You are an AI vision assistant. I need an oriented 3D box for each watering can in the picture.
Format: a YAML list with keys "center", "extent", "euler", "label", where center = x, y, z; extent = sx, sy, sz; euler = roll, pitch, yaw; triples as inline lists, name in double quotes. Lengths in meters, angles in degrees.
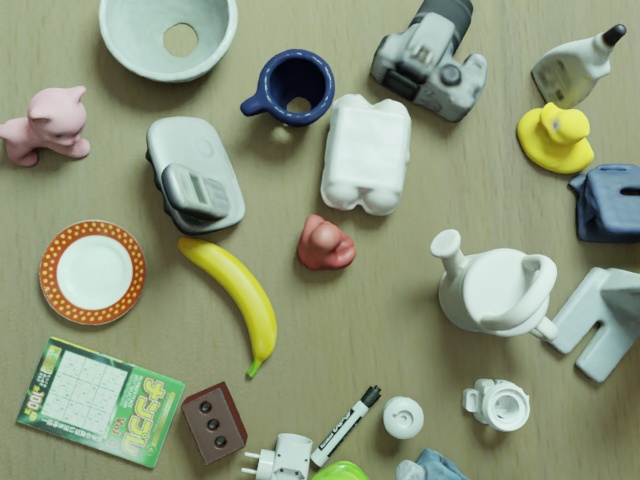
- center: [0.200, 0.058, 0.655]
  extent: [0.173, 0.194, 0.101]
  euler: [17, 84, -1]
  label: "watering can"

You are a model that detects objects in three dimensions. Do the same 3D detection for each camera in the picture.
- center: [0.156, -0.246, 0.729]
  extent: [0.143, 0.100, 0.137]
  euler: [29, 84, 0]
  label: "camera"

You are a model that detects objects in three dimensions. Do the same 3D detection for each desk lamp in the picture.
- center: [0.395, 0.073, 0.655]
  extent: [0.118, 0.213, 0.203]
  euler: [40, 84, 1]
  label: "desk lamp"

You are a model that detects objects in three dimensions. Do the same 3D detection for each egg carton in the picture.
- center: [0.059, -0.108, 0.726]
  extent: [0.107, 0.069, 0.150]
  euler: [7, 84, -2]
  label: "egg carton"

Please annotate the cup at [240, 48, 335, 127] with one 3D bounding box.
- center: [-0.041, -0.172, 0.714]
  extent: [0.118, 0.095, 0.092]
  euler: [-25, 86, -5]
  label: "cup"

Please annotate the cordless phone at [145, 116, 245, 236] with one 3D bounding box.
- center: [-0.151, -0.083, 0.653]
  extent: [0.094, 0.185, 0.147]
  euler: [-23, 86, -5]
  label: "cordless phone"

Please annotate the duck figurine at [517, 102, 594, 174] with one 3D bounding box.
- center: [0.314, -0.135, 0.735]
  extent: [0.104, 0.086, 0.077]
  euler: [42, 84, 1]
  label: "duck figurine"

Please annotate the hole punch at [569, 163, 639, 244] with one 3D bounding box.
- center: [0.389, -0.049, 0.728]
  extent: [0.108, 0.091, 0.101]
  euler: [0, 84, -3]
  label: "hole punch"

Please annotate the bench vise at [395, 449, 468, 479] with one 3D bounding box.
- center: [0.178, 0.321, 0.616]
  extent: [0.207, 0.219, 0.121]
  euler: [13, 84, -2]
  label: "bench vise"

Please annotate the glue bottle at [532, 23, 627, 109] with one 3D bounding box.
- center: [0.321, -0.217, 0.699]
  extent: [0.037, 0.173, 0.078]
  euler: [-24, 86, -5]
  label: "glue bottle"

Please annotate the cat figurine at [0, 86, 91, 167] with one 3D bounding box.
- center: [-0.330, -0.139, 0.682]
  extent: [0.128, 0.117, 0.067]
  euler: [-13, 85, -4]
  label: "cat figurine"

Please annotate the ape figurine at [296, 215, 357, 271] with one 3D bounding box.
- center: [0.006, 0.003, 0.701]
  extent: [0.076, 0.092, 0.078]
  euler: [-26, 86, -5]
  label: "ape figurine"

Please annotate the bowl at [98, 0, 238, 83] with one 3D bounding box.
- center: [-0.185, -0.269, 0.725]
  extent: [0.167, 0.074, 0.167]
  euler: [0, 84, -3]
  label: "bowl"
